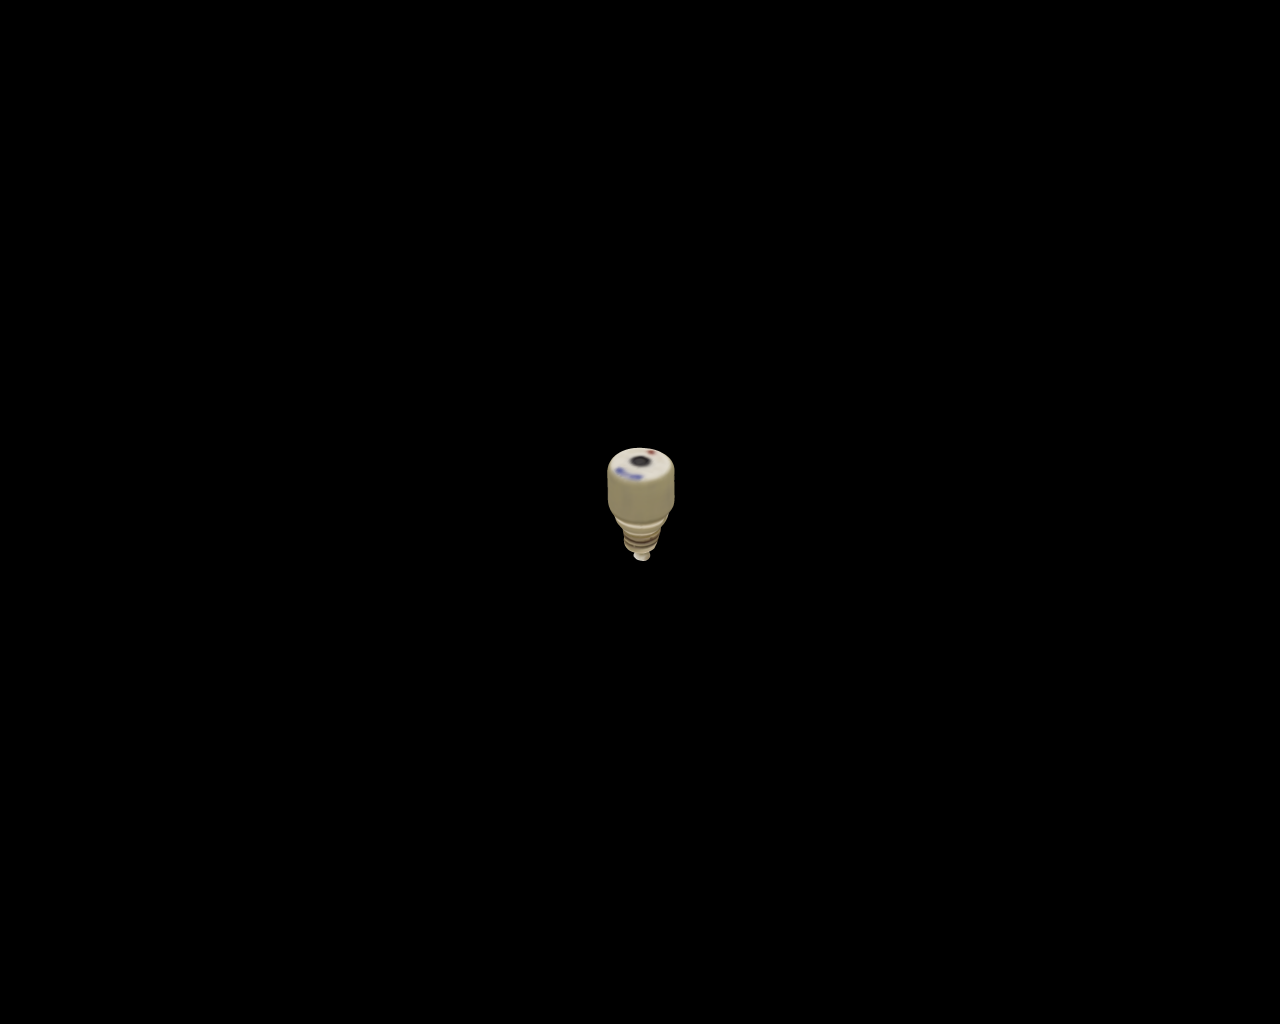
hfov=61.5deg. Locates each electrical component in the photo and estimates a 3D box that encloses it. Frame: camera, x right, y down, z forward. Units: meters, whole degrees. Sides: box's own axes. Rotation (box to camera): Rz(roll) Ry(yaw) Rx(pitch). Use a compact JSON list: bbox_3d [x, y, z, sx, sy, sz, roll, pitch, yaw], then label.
[{"bbox_3d":[0.001,-0.003,0.650,0.040,0.078,0.040,0,36,0],"label":"electrical component"}]
